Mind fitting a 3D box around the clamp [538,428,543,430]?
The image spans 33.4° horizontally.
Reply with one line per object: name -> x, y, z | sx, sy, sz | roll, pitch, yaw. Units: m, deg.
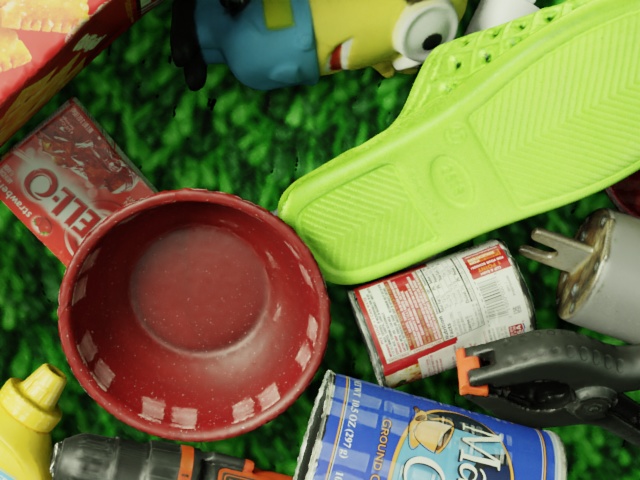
clamp -> 0.111, 0.185, 0.691 | 0.210, 0.036, 0.164 | -26, 93, -4

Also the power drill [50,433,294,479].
power drill -> -0.084, 0.213, 0.629 | 0.184, 0.057, 0.187 | 15, 60, -12

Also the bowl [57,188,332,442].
bowl -> -0.075, 0.040, 0.655 | 0.162, 0.055, 0.162 | -1, 107, -3

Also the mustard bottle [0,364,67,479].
mustard bottle -> -0.222, 0.157, 0.665 | 0.096, 0.058, 0.191 | 38, 92, 1

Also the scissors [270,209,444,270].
scissors -> -0.004, 0.001, 0.684 | 0.202, 0.016, 0.096 | -28, 95, 0

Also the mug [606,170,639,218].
mug -> 0.219, -0.057, 0.655 | 0.117, 0.081, 0.093 | 35, 92, -4

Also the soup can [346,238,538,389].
soup can -> 0.075, 0.046, 0.664 | 0.102, 0.068, 0.068 | -20, 95, -1

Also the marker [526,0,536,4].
marker -> 0.088, -0.188, 0.672 | 0.121, 0.020, 0.020 | 36, 92, -4

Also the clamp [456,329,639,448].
clamp -> 0.165, 0.094, 0.646 | 0.171, 0.039, 0.120 | 2, 130, 1

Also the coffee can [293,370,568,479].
coffee can -> 0.058, 0.143, 0.620 | 0.140, 0.103, 0.103 | 16, 93, -2

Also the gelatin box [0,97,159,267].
gelatin box -> -0.150, -0.031, 0.658 | 0.073, 0.030, 0.089 | -39, 111, 0

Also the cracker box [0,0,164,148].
cracker box -> -0.158, -0.118, 0.588 | 0.213, 0.164, 0.072 | -42, 100, -3
